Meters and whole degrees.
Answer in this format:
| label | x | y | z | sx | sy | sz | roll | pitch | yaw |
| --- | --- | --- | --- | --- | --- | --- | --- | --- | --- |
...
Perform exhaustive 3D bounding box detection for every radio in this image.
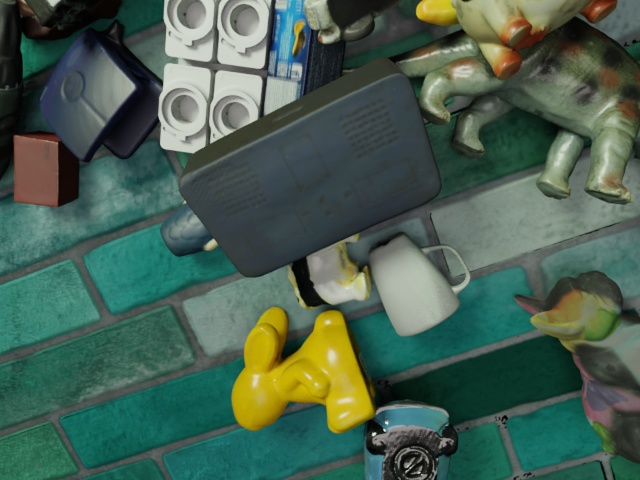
| label | x | y | z | sx | sy | sz | roll | pitch | yaw |
| --- | --- | --- | --- | --- | --- | --- | --- | --- | --- |
| radio | -0.006 | -0.064 | 0.523 | 0.230 | 0.073 | 0.131 | -24 | 117 | 9 |

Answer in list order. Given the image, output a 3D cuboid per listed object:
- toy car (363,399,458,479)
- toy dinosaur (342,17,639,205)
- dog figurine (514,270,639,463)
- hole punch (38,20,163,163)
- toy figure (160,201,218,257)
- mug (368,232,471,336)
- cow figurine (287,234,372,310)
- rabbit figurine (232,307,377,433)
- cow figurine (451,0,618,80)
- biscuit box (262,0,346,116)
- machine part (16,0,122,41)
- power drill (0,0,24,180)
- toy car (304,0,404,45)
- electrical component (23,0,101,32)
| label | x | y | z | sx | sy | sz | roll | pitch | yaw |
| --- | --- | --- | --- | --- | --- | --- | --- | --- | --- |
| toy car | 0.107 | 0.268 | 0.670 | 0.109 | 0.103 | 0.161 | 0 | 96 | 1 |
| toy dinosaur | 0.232 | -0.161 | 0.548 | 0.405 | 0.131 | 0.192 | 29 | 88 | 3 |
| dog figurine | 0.324 | 0.142 | 0.628 | 0.219 | 0.108 | 0.191 | 25 | 108 | 1 |
| hole punch | -0.242 | -0.155 | 0.584 | 0.116 | 0.092 | 0.142 | 41 | 107 | -4 |
| toy figure | -0.111 | -0.036 | 0.624 | 0.154 | 0.058 | 0.064 | -29 | 107 | 5 |
| mug | 0.111 | 0.041 | 0.622 | 0.109 | 0.081 | 0.107 | -31 | 93 | 17 |
| cow figurine | -0.001 | -0.003 | 0.623 | 0.098 | 0.068 | 0.167 | -14 | 101 | 11 |
| rabbit figurine | -0.033 | 0.165 | 0.642 | 0.173 | 0.122 | 0.162 | -25 | 97 | 10 |
| cow figurine | 0.208 | -0.250 | 0.478 | 0.195 | 0.085 | 0.127 | -34 | 72 | 3 |
| biscuit box | -0.014 | -0.190 | 0.564 | 0.059 | 0.063 | 0.202 | 21 | 110 | 37 |
| machine part | -0.290 | -0.301 | 0.562 | 0.179 | 0.056 | 0.179 | 1 | 105 | 4 |
| power drill | -0.420 | -0.178 | 0.577 | 0.207 | 0.086 | 0.231 | 17 | 122 | -4 |
| toy car | 0.067 | -0.260 | 0.513 | 0.202 | 0.056 | 0.073 | -36 | 139 | -14 |
| electrical component | -0.250 | -0.285 | 0.504 | 0.115 | 0.058 | 0.134 | -33 | 99 | 10 |
